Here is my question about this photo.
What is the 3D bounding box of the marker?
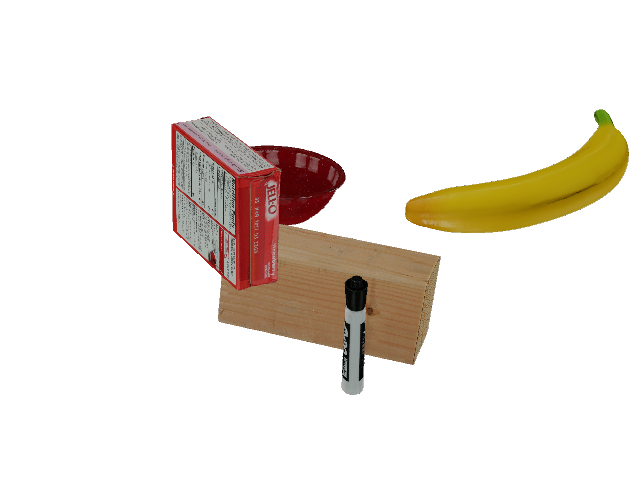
[{"bbox_3d":[0.028,0.079,0.887,0.020,0.121,0.020,1,36,-1],"label":"marker"}]

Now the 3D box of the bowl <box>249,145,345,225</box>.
[{"bbox_3d":[-0.052,-0.062,1.297,0.162,0.055,0.162,5,26,-2],"label":"bowl"}]

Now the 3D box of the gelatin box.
[{"bbox_3d":[-0.056,-0.023,0.627,0.030,0.073,0.089,-15,33,-30],"label":"gelatin box"}]

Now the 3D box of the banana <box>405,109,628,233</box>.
[{"bbox_3d":[0.157,-0.040,0.770,0.197,0.037,0.070,-24,33,-24],"label":"banana"}]

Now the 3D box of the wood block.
[{"bbox_3d":[0.009,0.050,1.094,0.206,0.091,0.090,12,22,12],"label":"wood block"}]
